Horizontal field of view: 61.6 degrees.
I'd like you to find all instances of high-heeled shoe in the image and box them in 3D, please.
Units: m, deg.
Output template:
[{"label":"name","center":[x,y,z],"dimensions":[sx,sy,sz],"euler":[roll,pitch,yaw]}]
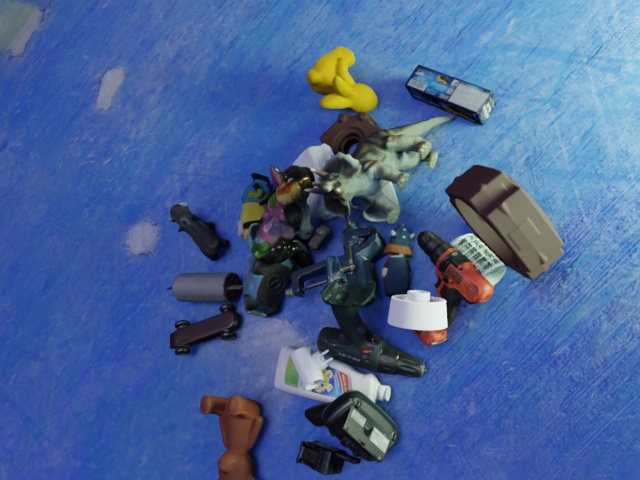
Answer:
[{"label":"high-heeled shoe","center":[-0.043,-0.048,1.312],"dimensions":[0.145,0.086,0.249],"euler":[-30,76,-17]}]

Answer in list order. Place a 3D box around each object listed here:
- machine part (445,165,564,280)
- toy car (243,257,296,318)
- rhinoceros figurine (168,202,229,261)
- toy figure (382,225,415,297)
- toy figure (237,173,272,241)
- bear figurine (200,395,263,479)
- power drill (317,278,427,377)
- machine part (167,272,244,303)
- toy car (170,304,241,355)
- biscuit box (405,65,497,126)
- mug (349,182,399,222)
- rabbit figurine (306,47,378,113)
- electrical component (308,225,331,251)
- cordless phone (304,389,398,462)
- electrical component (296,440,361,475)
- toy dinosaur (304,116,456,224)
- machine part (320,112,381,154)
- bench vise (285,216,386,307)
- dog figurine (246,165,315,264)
[{"label":"machine part","center":[0.335,-0.038,0.981],"dimensions":[0.087,0.201,0.201],"euler":[-41,13,3]},{"label":"toy car","center":[-0.133,0.098,1.285],"dimensions":[0.103,0.109,0.161],"euler":[29,101,58]},{"label":"rhinoceros figurine","center":[-0.327,-0.023,1.422],"dimensions":[0.190,0.112,0.073],"euler":[43,99,25]},{"label":"toy figure","center":[0.164,0.044,1.149],"dimensions":[0.058,0.064,0.154],"euler":[-7,71,40]},{"label":"toy figure","center":[-0.159,-0.077,1.363],"dimensions":[0.089,0.082,0.180],"euler":[1,71,32]},{"label":"bear figurine","center":[-0.196,0.446,1.177],"dimensions":[0.120,0.131,0.196],"euler":[-6,64,32]},{"label":"power drill","center":[0.093,0.178,1.077],"dimensions":[0.232,0.207,0.086],"euler":[5,42,31]},{"label":"machine part","center":[-0.289,0.121,1.370],"dimensions":[0.243,0.079,0.079],"euler":[-4,71,29]},{"label":"toy car","center":[-0.287,0.227,1.346],"dimensions":[0.202,0.053,0.089],"euler":[-23,59,17]},{"label":"biscuit box","center":[0.290,-0.326,1.206],"dimensions":[0.203,0.062,0.059],"euler":[34,92,34]},{"label":"mug","center":[0.119,-0.103,1.213],"dimensions":[0.110,0.080,0.107],"euler":[-6,58,6]},{"label":"rabbit figurine","center":[0.062,-0.374,1.305],"dimensions":[0.173,0.162,0.122],"euler":[39,123,7]},{"label":"electrical component","center":[-0.003,-0.004,1.242],"dimensions":[0.021,0.094,0.063],"euler":[36,92,12]},{"label":"cordless phone","center":[0.052,0.382,1.089],"dimensions":[0.184,0.146,0.089],"euler":[-32,18,51]},{"label":"electrical component","center":[0.021,0.444,1.086],"dimensions":[0.119,0.074,0.047],"euler":[11,78,29]},{"label":"toy dinosaur","center":[0.127,-0.169,1.149],"dimensions":[0.192,0.131,0.405],"euler":[25,51,21]},{"label":"machine part","center":[0.078,-0.222,1.294],"dimensions":[0.179,0.056,0.179],"euler":[-9,70,27]},{"label":"bench vise","center":[0.029,0.062,1.189],"dimensions":[0.241,0.128,0.224],"euler":[-21,62,17]},{"label":"dog figurine","center":[-0.084,-0.061,1.152],"dimensions":[0.109,0.219,0.191],"euler":[39,69,20]}]
